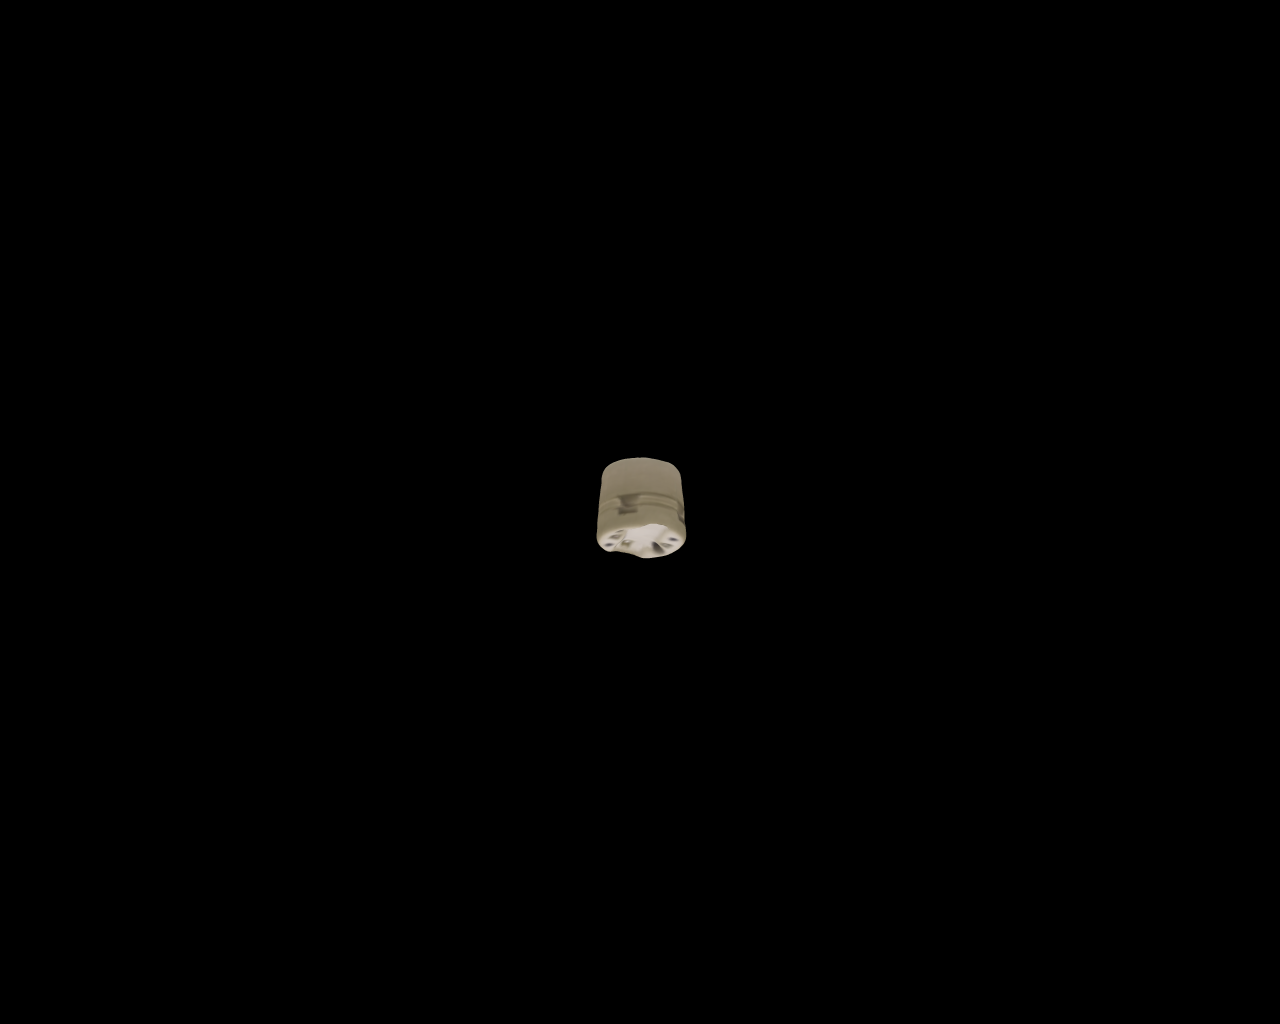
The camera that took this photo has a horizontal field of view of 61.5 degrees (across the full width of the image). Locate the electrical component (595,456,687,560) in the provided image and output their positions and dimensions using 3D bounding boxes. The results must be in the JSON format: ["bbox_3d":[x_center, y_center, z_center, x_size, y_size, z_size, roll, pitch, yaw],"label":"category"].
[{"bbox_3d":[0.001,-0.003,0.650,0.055,0.047,0.055,0,-24,0],"label":"electrical component"}]
